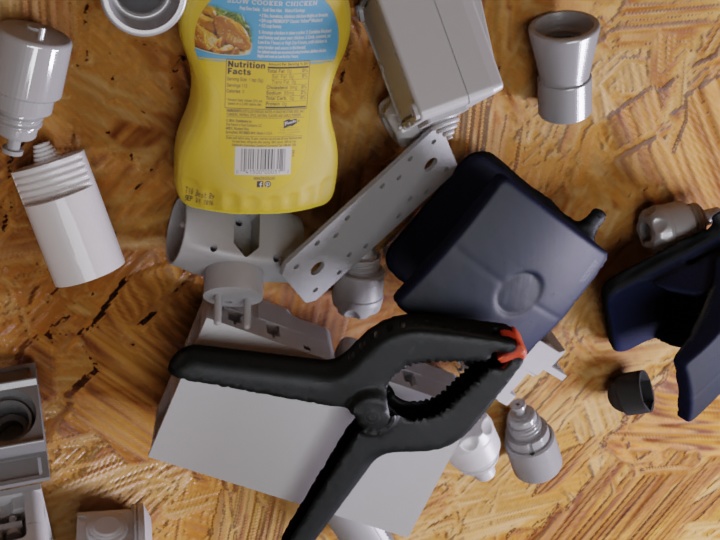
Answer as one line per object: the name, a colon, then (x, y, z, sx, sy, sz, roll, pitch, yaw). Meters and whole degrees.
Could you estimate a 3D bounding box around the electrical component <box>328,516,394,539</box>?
electrical component: (-0.002, 0.190, 0.825, 0.043, 0.043, 0.081, -29, 125, -2)

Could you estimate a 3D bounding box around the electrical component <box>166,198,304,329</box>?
electrical component: (-0.078, -0.002, 0.667, 0.077, 0.079, 0.043, 9, 157, -24)

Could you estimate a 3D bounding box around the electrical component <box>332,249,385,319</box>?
electrical component: (0.000, 0.000, 0.718, 0.035, 0.035, 0.061, -4, 118, -18)

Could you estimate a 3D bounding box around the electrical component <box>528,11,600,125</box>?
electrical component: (0.131, -0.126, 0.686, 0.044, 0.044, 0.065, -17, 128, -10)

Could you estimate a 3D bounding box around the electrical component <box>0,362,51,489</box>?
electrical component: (-0.259, 0.109, 0.668, 0.121, 0.078, 0.063, -9, 151, -15)

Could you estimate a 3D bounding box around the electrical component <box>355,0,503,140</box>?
electrical component: (0.044, -0.124, 0.621, 0.061, 0.062, 0.096, -21, 94, -7)

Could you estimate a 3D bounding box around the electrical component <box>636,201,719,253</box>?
electrical component: (0.235, -0.034, 0.782, 0.061, 0.035, 0.035, -13, 123, -14)

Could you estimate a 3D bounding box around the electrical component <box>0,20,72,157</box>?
electrical component: (-0.184, -0.100, 0.589, 0.040, 0.040, 0.078, 8, 116, -24)

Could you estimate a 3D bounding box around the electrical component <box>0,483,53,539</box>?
electrical component: (-0.253, 0.229, 0.719, 0.105, 0.060, 0.186, -9, 138, -15)

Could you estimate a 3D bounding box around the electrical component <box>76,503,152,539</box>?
electrical component: (-0.172, 0.205, 0.752, 0.051, 0.080, 0.080, -1, 120, -13)

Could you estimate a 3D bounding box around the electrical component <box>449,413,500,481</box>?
electrical component: (0.087, 0.137, 0.826, 0.043, 0.043, 0.062, -28, 126, -2)

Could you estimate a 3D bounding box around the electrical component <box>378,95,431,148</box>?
electrical component: (0.044, -0.104, 0.672, 0.061, 0.035, 0.035, -31, 125, -4)

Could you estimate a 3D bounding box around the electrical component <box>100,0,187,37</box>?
electrical component: (-0.118, -0.154, 0.571, 0.045, 0.055, 0.045, -9, 122, -15)

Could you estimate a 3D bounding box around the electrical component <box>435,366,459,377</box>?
electrical component: (0.050, 0.085, 0.787, 0.061, 0.035, 0.035, 30, 106, -29)

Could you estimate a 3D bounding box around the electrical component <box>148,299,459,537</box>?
electrical component: (-0.034, 0.095, 0.724, 0.186, 0.060, 0.105, 21, 108, -14)

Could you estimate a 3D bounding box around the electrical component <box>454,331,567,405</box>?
electrical component: (0.107, 0.061, 0.789, 0.081, 0.042, 0.063, 30, 109, -31)

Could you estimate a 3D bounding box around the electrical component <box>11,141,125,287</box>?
electrical component: (-0.172, -0.035, 0.627, 0.043, 0.043, 0.081, -19, 106, -8)

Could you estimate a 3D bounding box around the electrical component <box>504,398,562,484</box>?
electrical component: (0.132, 0.132, 0.841, 0.040, 0.040, 0.078, -25, 124, -4)
